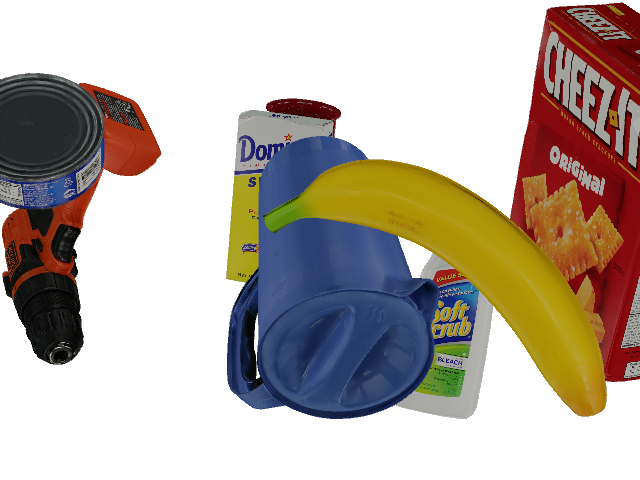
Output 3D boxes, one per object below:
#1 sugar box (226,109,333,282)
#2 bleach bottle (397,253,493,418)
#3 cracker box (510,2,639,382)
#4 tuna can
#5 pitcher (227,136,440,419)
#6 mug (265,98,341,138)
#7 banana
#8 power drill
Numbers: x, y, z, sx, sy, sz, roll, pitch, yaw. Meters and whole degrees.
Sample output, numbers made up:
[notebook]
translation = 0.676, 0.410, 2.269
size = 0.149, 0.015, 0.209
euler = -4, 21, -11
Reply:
[sugar box]
translation = -0.043, -0.041, 1.099
size = 0.093, 0.176, 0.048
euler = 9, 16, 15
[bleach bottle]
translation = 0.145, 0.071, 1.213
size = 0.103, 0.251, 0.068
euler = 9, 14, 17
[cracker box]
translation = 0.201, -0.035, 0.741
size = 0.072, 0.214, 0.164
euler = -7, 34, -16
[tuna can]
translation = -0.177, -0.061, 0.664
size = 0.086, 0.086, 0.034
euler = 0, -35, -10
[pitcher]
translation = -0.001, 0.024, 0.885
size = 0.149, 0.145, 0.243
euler = 2, 36, -9
[mug]
translation = -0.019, -0.127, 1.330
size = 0.093, 0.081, 0.117
euler = 16, 24, 22
[banana]
translation = 0.071, 0.012, 0.544
size = 0.198, 0.070, 0.037
euler = 31, 15, 6
[power drill]
translation = -0.197, -0.017, 0.856
size = 0.057, 0.188, 0.184
euler = 17, 26, -36
